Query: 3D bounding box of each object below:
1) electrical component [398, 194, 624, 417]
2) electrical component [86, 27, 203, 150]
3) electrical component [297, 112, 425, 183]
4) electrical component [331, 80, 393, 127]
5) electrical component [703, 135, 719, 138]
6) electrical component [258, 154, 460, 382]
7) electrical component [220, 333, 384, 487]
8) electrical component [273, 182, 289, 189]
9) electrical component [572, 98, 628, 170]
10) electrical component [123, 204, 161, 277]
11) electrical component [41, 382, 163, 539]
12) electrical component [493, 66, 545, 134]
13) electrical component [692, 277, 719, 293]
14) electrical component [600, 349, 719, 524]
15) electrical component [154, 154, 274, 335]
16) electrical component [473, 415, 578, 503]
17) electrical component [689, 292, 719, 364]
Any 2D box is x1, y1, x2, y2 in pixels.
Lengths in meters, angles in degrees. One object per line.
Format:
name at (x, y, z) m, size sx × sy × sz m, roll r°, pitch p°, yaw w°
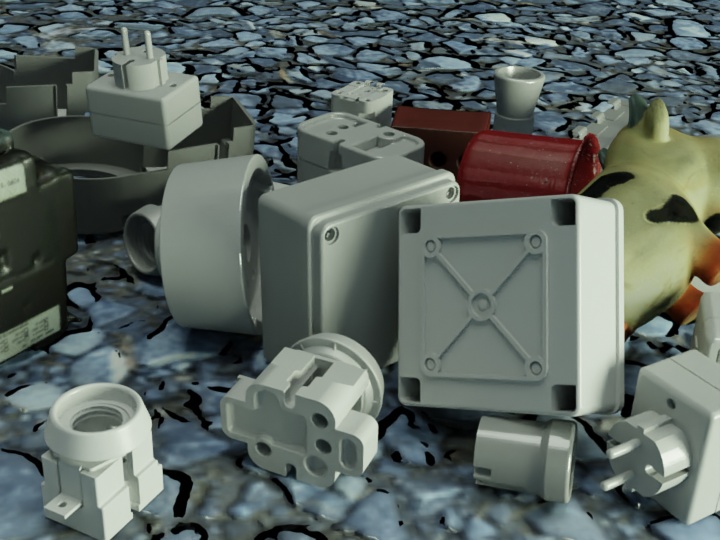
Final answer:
electrical component at (0.077, 0.018, 0.555) m, size 0.109 × 0.108 × 0.056 m, roll -2°, pitch -3°, yaw 38°
electrical component at (-0.153, -0.132, 0.755) m, size 0.066 × 0.076 × 0.047 m, roll 12°, pitch 35°, yaw 20°
electrical component at (-0.001, -0.075, 0.810) m, size 0.095 × 0.059 × 0.054 m, roll 24°, pitch 35°, yaw 35°
electrical component at (0.001, -0.121, 0.892) m, size 0.042 × 0.063 × 0.081 m, roll 16°, pitch 32°, yaw 26°
electrical component at (0.279, -0.076, 0.841) m, size 0.055 × 0.055 × 0.047 m, roll 0°, pitch 25°, yaw -5°
electrical component at (0.000, 0.000, 0.619) m, size 0.109 × 0.108 × 0.056 m, roll -21°, pitch 33°, yaw -36°
electrical component at (-0.022, 0.068, 0.545) m, size 0.078 × 0.058 × 0.057 m, roll 14°, pitch 33°, yaw 20°
electrical component at (-0.063, -0.034, 0.736) m, size 0.047 × 0.055 × 0.055 m, roll 20°, pitch 32°, yaw 36°
electrical component at (0.201, -0.089, 0.849) m, size 0.079 × 0.063 × 0.121 m, roll 17°, pitch 32°, yaw 26°
electrical component at (-0.123, -0.022, 0.718) m, size 0.066 × 0.048 × 0.055 m, roll 26°, pitch 29°, yaw 37°
electrical component at (-0.121, 0.087, 0.502) m, size 0.048 × 0.055 × 0.066 m, roll 16°, pitch 31°, yaw 23°
electrical component at (0.135, -0.140, 0.935) m, size 0.044 × 0.065 × 0.044 m, roll 3°, pitch 27°, yaw -1°
electrical component at (0.235, 0.006, 0.695) m, size 0.081 × 0.043 × 0.043 m, roll 7°, pitch 28°, yaw 9°
electrical component at (0.146, 0.085, 0.517) m, size 0.077 × 0.065 × 0.047 m, roll -14°, pitch 32°, yaw -29°
electrical component at (-0.089, -0.015, 0.646) m, size 0.060 × 0.108 × 0.108 m, roll -1°, pitch 28°, yaw 7°
electrical component at (0.082, 0.091, 0.529) m, size 0.046 × 0.040 × 0.040 m, roll 6°, pitch 28°, yaw 15°
electrical component at (0.229, 0.057, 0.579) m, size 0.096 × 0.061 × 0.061 m, roll 8°, pitch 29°, yaw 10°
